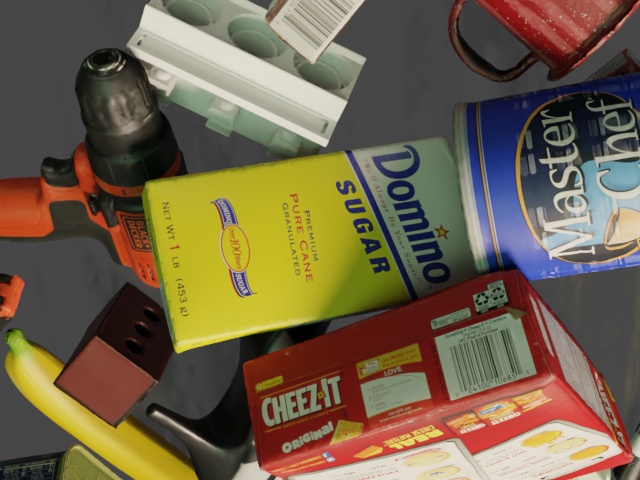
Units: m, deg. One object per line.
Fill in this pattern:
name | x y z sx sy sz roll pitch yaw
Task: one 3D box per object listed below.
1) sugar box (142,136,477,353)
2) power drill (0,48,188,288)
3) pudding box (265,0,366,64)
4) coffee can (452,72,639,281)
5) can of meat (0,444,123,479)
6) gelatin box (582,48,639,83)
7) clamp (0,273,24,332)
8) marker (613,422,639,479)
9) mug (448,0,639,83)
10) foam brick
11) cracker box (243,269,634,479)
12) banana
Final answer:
sugar box | -0.004 0.001 0.597 0.176 0.048 0.093 -11 83 -12
power drill | -0.172 -0.042 0.640 0.188 0.057 0.184 5 140 11
pudding box | 0.024 -0.156 0.570 0.039 0.090 0.114 41 114 -9
coffee can | 0.149 -0.034 0.565 0.140 0.102 0.103 -9 113 14
can of meat | -0.194 0.193 0.765 0.084 0.057 0.102 -11 143 16
gelatin box | 0.177 -0.054 0.625 0.073 0.030 0.089 -37 104 22
clamp | -0.271 0.052 0.716 0.171 0.039 0.120 0 150 14
marker | 0.224 0.115 0.701 0.020 0.020 0.121 18 116 0
mug | 0.116 -0.137 0.566 0.081 0.093 0.117 40 118 -5
foam brick | -0.131 0.075 0.706 0.053 0.078 0.051 38 113 -11
cracker box | 0.078 0.103 0.630 0.164 0.072 0.213 -21 151 18
banana | -0.150 0.131 0.744 0.197 0.070 0.037 41 77 -17
